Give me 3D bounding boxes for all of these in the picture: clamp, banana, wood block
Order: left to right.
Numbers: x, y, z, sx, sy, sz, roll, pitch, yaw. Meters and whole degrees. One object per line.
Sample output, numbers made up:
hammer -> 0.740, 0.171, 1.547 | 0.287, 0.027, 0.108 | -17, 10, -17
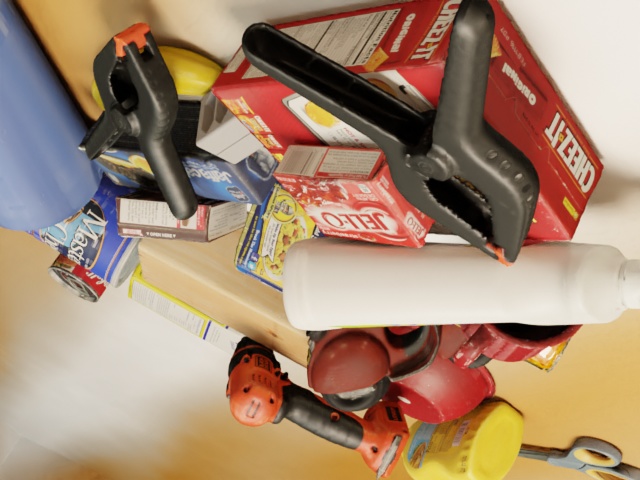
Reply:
clamp -> -0.153, -0.101, 0.854 | 0.120, 0.039, 0.171 | 22, 136, 24
banana -> -0.142, -0.131, 0.887 | 0.198, 0.037, 0.069 | 7, 145, 44
wood block -> -0.070, 0.038, 1.074 | 0.206, 0.090, 0.091 | 28, 156, 8
clamp -> 0.057, -0.059, 0.611 | 0.165, 0.036, 0.209 | 9, 149, 39

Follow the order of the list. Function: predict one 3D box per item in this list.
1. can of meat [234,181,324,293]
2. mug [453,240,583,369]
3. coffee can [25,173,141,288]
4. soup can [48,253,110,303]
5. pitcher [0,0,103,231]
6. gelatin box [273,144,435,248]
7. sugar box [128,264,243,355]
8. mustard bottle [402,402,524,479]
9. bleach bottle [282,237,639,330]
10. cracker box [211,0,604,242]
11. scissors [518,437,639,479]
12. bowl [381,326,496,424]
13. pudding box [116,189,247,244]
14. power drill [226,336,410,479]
can of meat -> -0.019, -0.002, 0.920 | 0.084, 0.102, 0.057 | 26, -165, 18
mug -> 0.145, 0.056, 0.821 | 0.093, 0.117, 0.081 | 41, 164, 10
coffee can -> -0.250, -0.028, 1.143 | 0.140, 0.102, 0.103 | 32, 157, -1
soup can -> -0.257, 0.012, 1.234 | 0.068, 0.102, 0.068 | 26, 157, 12
pitcher -> -0.307, -0.124, 0.976 | 0.145, 0.149, 0.243 | 26, 154, 26
gelatin box -> 0.023, -0.029, 0.714 | 0.089, 0.030, 0.073 | 8, 150, 42
sugar box -> -0.153, 0.085, 1.330 | 0.176, 0.048, 0.093 | 28, 158, -1
mustard bottle -> 0.143, 0.231, 1.194 | 0.058, 0.096, 0.192 | 37, 156, -16
bleach bottle -> 0.102, 0.029, 0.723 | 0.251, 0.068, 0.102 | -1, -179, 37
cracker box -> 0.056, -0.077, 0.713 | 0.214, 0.072, 0.164 | 3, 145, 47
scissors -> 0.258, 0.229, 1.156 | 0.202, 0.016, 0.096 | 10, 148, 40
bowl -> 0.102, 0.147, 1.130 | 0.162, 0.055, 0.162 | 26, 157, 12
pudding box -> -0.124, -0.026, 0.979 | 0.090, 0.039, 0.113 | 4, -169, 13
power drill -> -0.007, 0.165, 1.093 | 0.187, 0.057, 0.184 | 23, -167, -8
